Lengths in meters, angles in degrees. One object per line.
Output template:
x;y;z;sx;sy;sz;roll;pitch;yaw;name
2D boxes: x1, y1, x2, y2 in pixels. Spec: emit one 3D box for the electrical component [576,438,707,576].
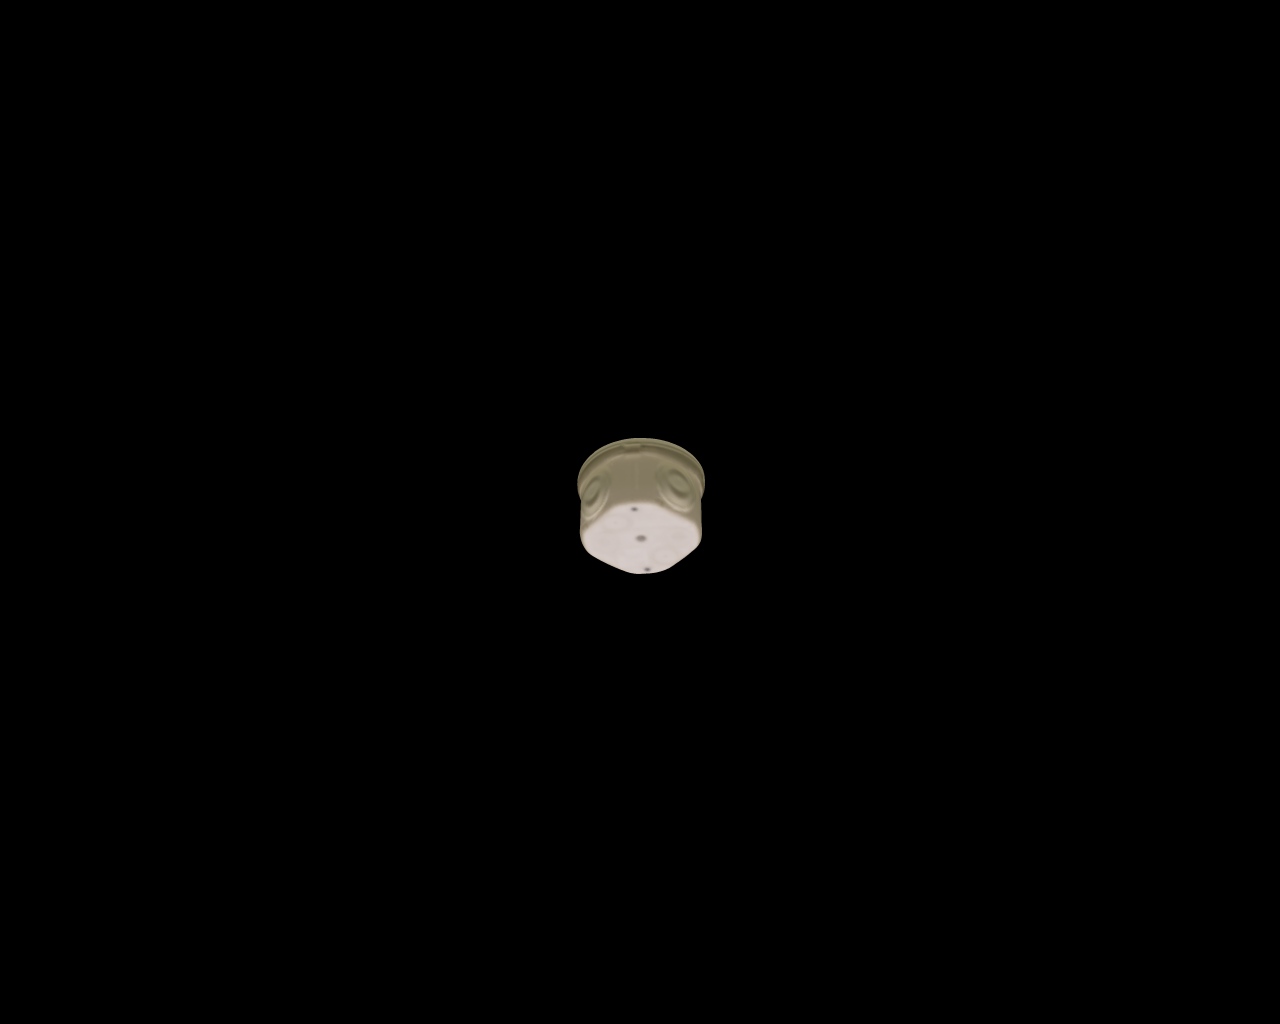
0.001;-0.003;0.650;0.080;0.051;0.080;0;-39;0;electrical component
